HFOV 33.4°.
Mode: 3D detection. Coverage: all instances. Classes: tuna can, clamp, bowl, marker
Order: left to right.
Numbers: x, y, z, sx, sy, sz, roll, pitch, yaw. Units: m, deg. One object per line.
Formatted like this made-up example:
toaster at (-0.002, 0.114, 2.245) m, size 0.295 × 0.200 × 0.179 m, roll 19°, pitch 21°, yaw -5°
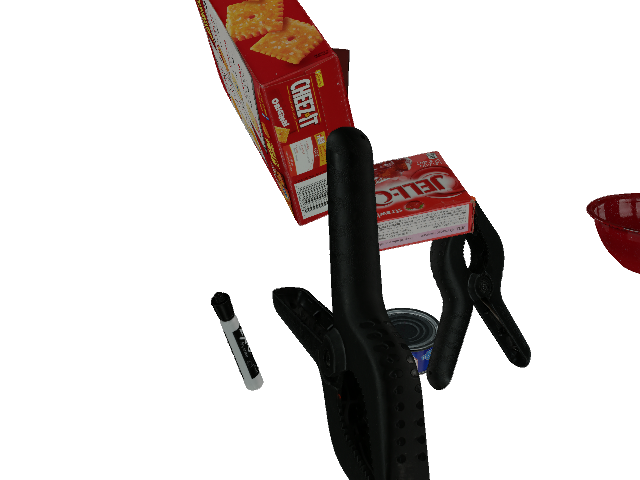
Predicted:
marker at (-0.082, 0.099, 1.047) m, size 0.020 × 0.121 × 0.020 m, roll -12°, pitch 35°, yaw 8°
clamp at (0.021, 0.053, 0.584) m, size 0.036 × 0.210 × 0.165 m, roll -3°, pitch -44°, yaw -19°
tuna can at (0.090, 0.108, 1.155) m, size 0.086 × 0.034 × 0.086 m, roll 0°, pitch 29°, yaw 0°
clamp at (0.129, 0.049, 0.956) m, size 0.120 × 0.171 × 0.039 m, roll -20°, pitch 6°, yaw -41°
bowl at (0.342, -0.002, 1.049) m, size 0.162 × 0.055 × 0.162 m, roll 0°, pitch 17°, yaw 0°

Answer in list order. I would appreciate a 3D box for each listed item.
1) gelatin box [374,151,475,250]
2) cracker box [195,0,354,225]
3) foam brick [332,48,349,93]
gelatin box at (0.057, -0.029, 0.770) m, size 0.089 × 0.030 × 0.073 m, roll -12°, pitch 36°, yaw -10°
cracker box at (-0.041, -0.145, 0.906) m, size 0.072 × 0.214 × 0.164 m, roll -23°, pitch -41°, yaw -7°
foam brick at (-0.012, -0.184, 1.158) m, size 0.078 × 0.051 × 0.053 m, roll 0°, pitch 11°, yaw -15°
